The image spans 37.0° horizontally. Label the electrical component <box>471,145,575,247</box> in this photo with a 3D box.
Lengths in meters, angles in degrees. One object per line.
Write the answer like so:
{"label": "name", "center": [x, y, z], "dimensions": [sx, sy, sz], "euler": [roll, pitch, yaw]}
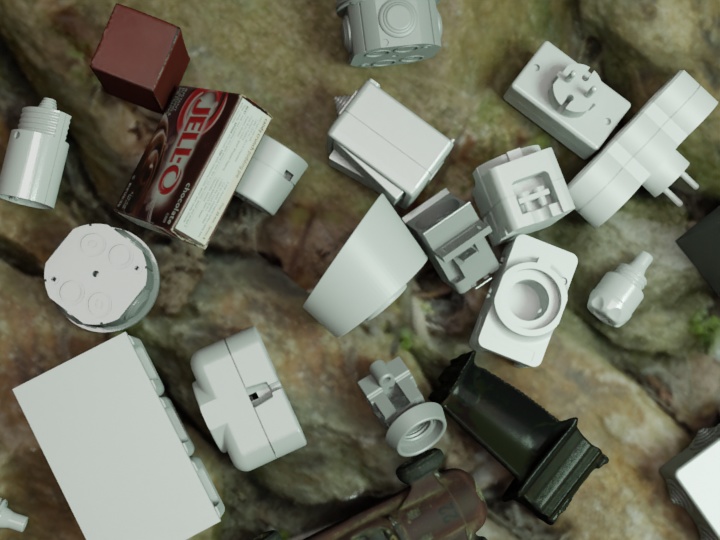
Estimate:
{"label": "electrical component", "center": [0.119, -0.057, 0.803], "dimensions": [0.050, 0.089, 0.055], "euler": [-20, 85, -5]}

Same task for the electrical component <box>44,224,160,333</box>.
{"label": "electrical component", "center": [-0.192, 0.006, 0.800], "dimensions": [0.080, 0.051, 0.080], "euler": [0, 83, -3]}

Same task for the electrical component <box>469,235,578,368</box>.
{"label": "electrical component", "center": [0.123, 0.024, 0.811], "dimensions": [0.050, 0.055, 0.089], "euler": [22, 83, 0]}

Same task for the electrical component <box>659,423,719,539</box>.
{"label": "electrical component", "center": [0.287, 0.161, 0.807], "dimensions": [0.100, 0.048, 0.099], "euler": [-35, 86, -6]}

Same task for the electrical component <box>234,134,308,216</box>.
{"label": "electrical component", "center": [-0.075, -0.073, 0.814], "dimensions": [0.055, 0.055, 0.047], "euler": [31, 86, 1]}

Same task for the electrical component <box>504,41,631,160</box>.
{"label": "electrical component", "center": [0.162, -0.134, 0.821], "dimensions": [0.083, 0.075, 0.047], "euler": [37, 83, 2]}

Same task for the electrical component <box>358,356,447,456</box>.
{"label": "electrical component", "center": [0.032, 0.103, 0.792], "dimensions": [0.048, 0.066, 0.055], "euler": [-32, 53, -6]}

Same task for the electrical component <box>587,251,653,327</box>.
{"label": "electrical component", "center": [0.204, 0.012, 0.828], "dimensions": [0.035, 0.035, 0.061], "euler": [38, 81, 2]}

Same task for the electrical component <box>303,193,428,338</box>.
{"label": "electrical component", "center": [0.000, 0.000, 0.788], "dimensions": [0.099, 0.099, 0.064], "euler": [-42, 94, -7]}

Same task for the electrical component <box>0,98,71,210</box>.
{"label": "electrical component", "center": [-0.244, -0.090, 0.812], "dimensions": [0.043, 0.043, 0.081], "euler": [12, 83, -2]}

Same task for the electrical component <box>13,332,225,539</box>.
{"label": "electrical component", "center": [-0.172, 0.132, 0.781], "dimensions": [0.089, 0.061, 0.150], "euler": [-27, 86, -6]}

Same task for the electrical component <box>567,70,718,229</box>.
{"label": "electrical component", "center": [0.228, -0.082, 0.831], "dimensions": [0.074, 0.052, 0.138], "euler": [44, 83, 2]}

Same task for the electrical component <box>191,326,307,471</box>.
{"label": "electrical component", "center": [-0.085, 0.097, 0.793], "dimensions": [0.059, 0.053, 0.095], "euler": [-24, 85, -5]}

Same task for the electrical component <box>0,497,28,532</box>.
{"label": "electrical component", "center": [-0.274, 0.176, 0.784], "dimensions": [0.061, 0.035, 0.035], "euler": [19, 83, -3]}

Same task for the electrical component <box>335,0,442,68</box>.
{"label": "electrical component", "center": [0.024, -0.187, 0.819], "dimensions": [0.080, 0.080, 0.051], "euler": [-7, 89, -4]}

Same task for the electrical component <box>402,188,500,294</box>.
{"label": "electrical component", "center": [0.070, -0.020, 0.806], "dimensions": [0.042, 0.081, 0.063], "euler": [-35, 115, -5]}

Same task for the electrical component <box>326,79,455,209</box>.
{"label": "electrical component", "center": [0.014, -0.095, 0.816], "dimensions": [0.096, 0.061, 0.061], "euler": [37, 83, 2]}
